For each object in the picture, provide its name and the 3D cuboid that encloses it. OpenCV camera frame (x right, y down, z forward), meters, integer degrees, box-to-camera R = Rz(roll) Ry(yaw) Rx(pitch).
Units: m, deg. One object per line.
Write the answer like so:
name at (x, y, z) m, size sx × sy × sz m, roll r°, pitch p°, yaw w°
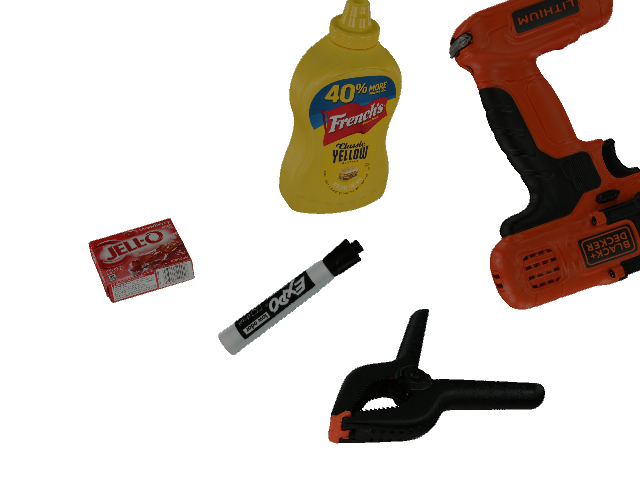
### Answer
clamp at (0.096, 0.141, 0.989) m, size 0.165 × 0.036 × 0.209 m, roll 28°, pitch 36°, yaw 33°
gelatin box at (-0.180, 0.019, 1.072) m, size 0.089 × 0.030 × 0.073 m, roll -17°, pitch 41°, yaw -16°
power drill at (0.173, -0.068, 0.663) m, size 0.184 × 0.187 × 0.057 m, roll -19°, pitch -2°, yaw -6°
marker at (-0.020, 0.039, 0.760) m, size 0.121 × 0.020 × 0.020 m, roll -37°, pitch -4°, yaw 5°
mustard bottle at (0.020, -0.115, 0.905) m, size 0.096 × 0.192 × 0.058 m, roll -9°, pitch 40°, yaw -20°
